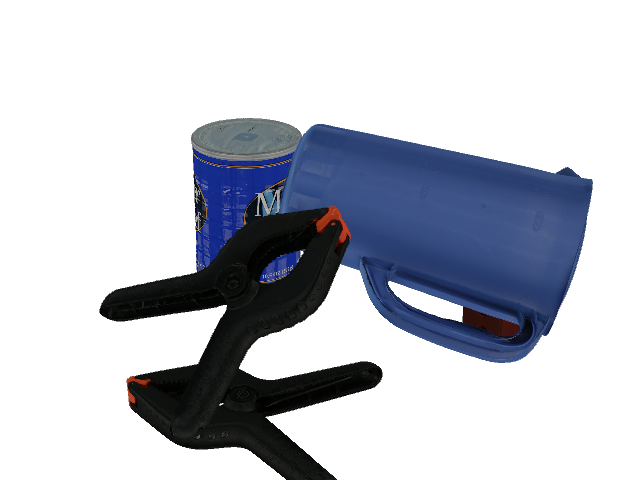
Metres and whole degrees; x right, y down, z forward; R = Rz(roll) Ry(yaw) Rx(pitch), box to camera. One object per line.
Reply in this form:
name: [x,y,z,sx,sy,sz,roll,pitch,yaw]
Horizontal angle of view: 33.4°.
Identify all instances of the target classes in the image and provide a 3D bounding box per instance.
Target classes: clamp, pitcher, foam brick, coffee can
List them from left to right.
clamp: [-0.050,0.045,0.676,0.171,0.120,0.039,-30,-27,4]
coffee can: [-0.069,-0.034,1.014,0.103,0.140,0.103,1,25,0]
clamp: [-0.055,0.135,0.879,0.210,0.036,0.164,11,31,18]
pitcher: [0.090,-0.007,0.878,0.243,0.145,0.149,15,18,9]
foam brick: [0.183,0.067,1.106,0.051,0.078,0.053,-14,19,-42]
